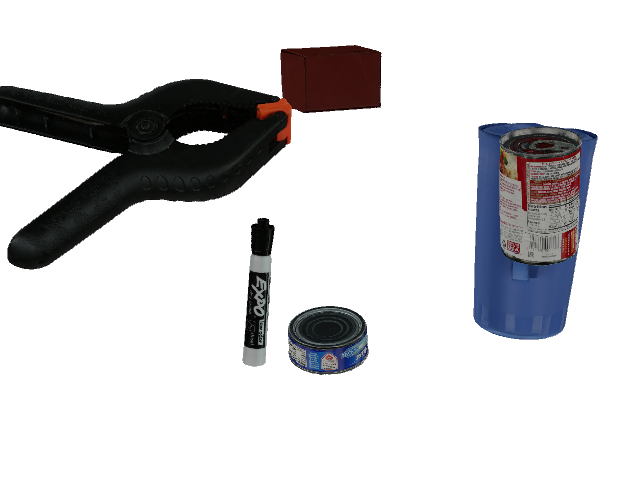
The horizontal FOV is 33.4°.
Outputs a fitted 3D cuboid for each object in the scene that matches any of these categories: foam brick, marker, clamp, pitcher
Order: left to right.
[{"bbox_3d":[-0.104,-0.057,0.587,0.171,0.120,0.039,-19,-27,-20],"label":"clamp"},{"bbox_3d":[-0.050,0.042,0.857,0.020,0.121,0.020,4,14,-1],"label":"marker"},{"bbox_3d":[0.010,-0.145,0.957,0.078,0.051,0.053,-7,19,-23],"label":"foam brick"},{"bbox_3d":[0.238,-0.011,1.230,0.149,0.243,0.145,-6,17,-32],"label":"pitcher"}]

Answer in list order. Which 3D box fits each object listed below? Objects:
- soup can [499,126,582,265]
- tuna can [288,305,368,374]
[{"bbox_3d":[0.188,-0.038,0.911,0.068,0.102,0.068,-4,25,2],"label":"soup can"},{"bbox_3d":[0.008,0.105,1.135,0.086,0.034,0.086,-2,28,1],"label":"tuna can"}]
